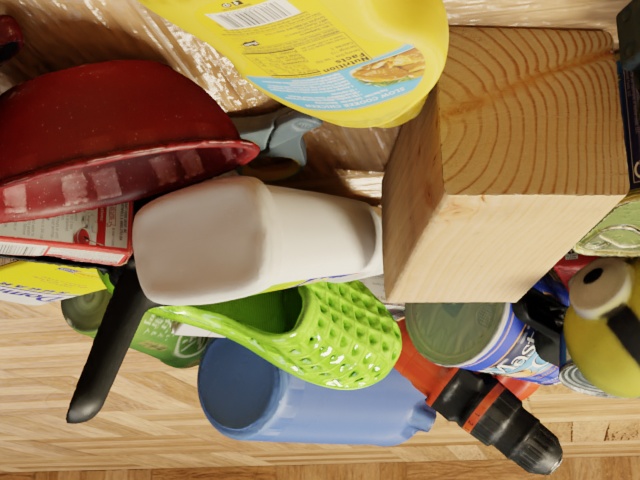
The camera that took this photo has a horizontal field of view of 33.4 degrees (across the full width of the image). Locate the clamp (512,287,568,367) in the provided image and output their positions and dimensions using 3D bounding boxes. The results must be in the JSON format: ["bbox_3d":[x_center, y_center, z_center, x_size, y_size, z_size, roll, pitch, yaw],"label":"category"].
[{"bbox_3d":[0.191,0.068,0.790,0.120,0.039,0.171,11,159,2],"label":"clamp"}]

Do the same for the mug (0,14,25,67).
[{"bbox_3d":[-0.192,-0.074,0.494,0.117,0.093,0.082,-33,-175,-28],"label":"mug"}]

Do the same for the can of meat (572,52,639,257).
[{"bbox_3d":[0.171,-0.045,0.575,0.057,0.084,0.102,1,163,-5],"label":"can of meat"}]

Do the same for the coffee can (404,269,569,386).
[{"bbox_3d":[0.154,0.063,0.894,0.103,0.103,0.140,-17,157,42],"label":"coffee can"}]

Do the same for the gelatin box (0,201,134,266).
[{"bbox_3d":[-0.158,-0.026,0.649,0.089,0.073,0.030,6,160,-21],"label":"gelatin box"}]

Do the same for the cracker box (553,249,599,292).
[{"bbox_3d":[0.262,0.009,0.772,0.164,0.072,0.213,-6,162,20],"label":"cracker box"}]

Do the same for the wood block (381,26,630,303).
[{"bbox_3d":[0.093,-0.032,0.608,0.090,0.090,0.206,1,162,-4],"label":"wood block"}]

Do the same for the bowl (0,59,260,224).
[{"bbox_3d":[-0.115,-0.053,0.550,0.162,0.055,0.162,-14,177,-1],"label":"bowl"}]

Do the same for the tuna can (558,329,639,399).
[{"bbox_3d":[0.205,0.079,0.720,0.086,0.033,0.086,5,156,2],"label":"tuna can"}]

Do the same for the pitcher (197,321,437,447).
[{"bbox_3d":[-0.009,0.132,1.039,0.149,0.145,0.242,-21,161,34],"label":"pitcher"}]

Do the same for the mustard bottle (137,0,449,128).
[{"bbox_3d":[0.002,-0.093,0.459,0.096,0.058,0.191,-8,161,25],"label":"mustard bottle"}]

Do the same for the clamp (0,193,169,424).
[{"bbox_3d":[-0.122,0.023,0.687,0.209,0.165,0.036,-19,151,-37],"label":"clamp"}]

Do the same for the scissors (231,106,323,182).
[{"bbox_3d":[-0.003,-0.065,0.622,0.202,0.016,0.096,-12,161,34],"label":"scissors"}]

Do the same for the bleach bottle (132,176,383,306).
[{"bbox_3d":[-0.005,0.001,0.701,0.103,0.068,0.250,-11,175,32],"label":"bleach bottle"}]

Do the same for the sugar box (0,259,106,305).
[{"bbox_3d":[-0.206,0.014,0.826,0.177,0.048,0.093,-17,157,40],"label":"sugar box"}]

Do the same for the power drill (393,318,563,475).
[{"bbox_3d":[0.156,0.130,0.984,0.057,0.184,0.187,-54,165,16],"label":"power drill"}]

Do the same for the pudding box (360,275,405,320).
[{"bbox_3d":[0.027,0.049,0.956,0.113,0.039,0.090,5,162,-23],"label":"pudding box"}]
